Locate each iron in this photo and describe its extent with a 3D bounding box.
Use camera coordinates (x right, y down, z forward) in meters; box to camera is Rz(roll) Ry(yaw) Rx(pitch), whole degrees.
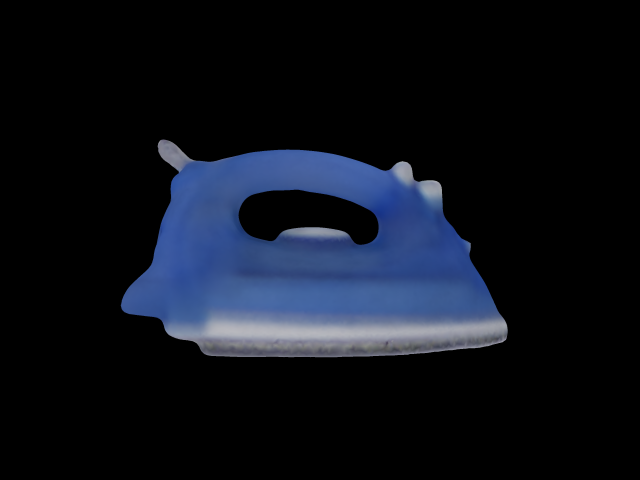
[{"bbox_3d":[0.004,0.001,0.400,0.258,0.141,0.118,0,4,-2],"label":"iron"}]
